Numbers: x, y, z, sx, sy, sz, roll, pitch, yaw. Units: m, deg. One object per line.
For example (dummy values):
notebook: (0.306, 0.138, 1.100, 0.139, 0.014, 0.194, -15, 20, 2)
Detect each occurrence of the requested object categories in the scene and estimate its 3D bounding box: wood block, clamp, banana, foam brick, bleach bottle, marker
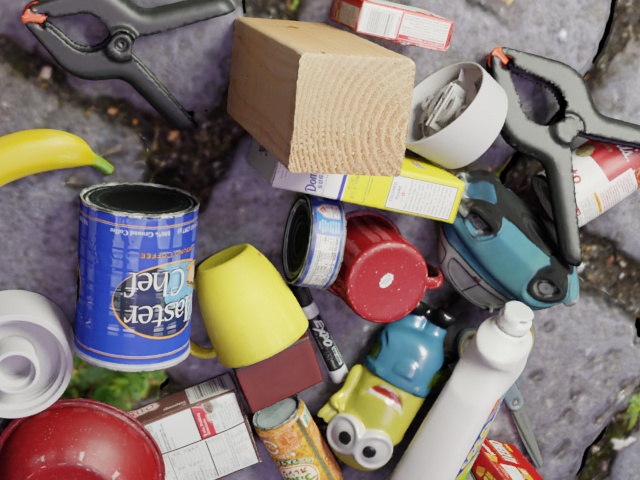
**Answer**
wood block: (-0.006, -0.121, 0.862, 0.090, 0.206, 0.090, 1, 108, -18)
clamp: (-0.157, -0.173, 0.889, 0.171, 0.039, 0.120, 22, 99, -23)
banana: (-0.275, -0.047, 0.897, 0.197, 0.037, 0.069, -23, 112, -9)
clamp: (0.239, -0.104, 0.996, 0.164, 0.036, 0.210, -36, 89, -6)
foam brick: (-0.044, 0.119, 1.019, 0.078, 0.053, 0.051, -24, 114, -7)
bleach bottle: (0.139, 0.164, 1.026, 0.102, 0.068, 0.251, -34, 152, -50)
marker: (-0.002, 0.088, 1.040, 0.020, 0.020, 0.121, -27, 114, -7)

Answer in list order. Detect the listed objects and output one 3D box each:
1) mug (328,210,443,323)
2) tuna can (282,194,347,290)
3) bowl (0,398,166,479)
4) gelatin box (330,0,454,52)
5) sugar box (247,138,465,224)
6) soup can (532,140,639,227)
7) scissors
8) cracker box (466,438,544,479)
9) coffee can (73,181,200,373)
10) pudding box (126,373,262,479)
mug: (0.061, 0.029, 1.005, 0.117, 0.081, 0.093, 11, 105, -21)
tuna can: (-0.006, 0.001, 0.971, 0.033, 0.086, 0.086, 8, 106, -18)
bowl: (-0.224, 0.227, 0.976, 0.162, 0.055, 0.162, -1, 113, -1)
gelatin box: (0.062, -0.191, 0.933, 0.089, 0.073, 0.030, 8, 107, -21)
sugar box: (0.031, -0.062, 0.957, 0.176, 0.093, 0.048, 13, 103, -22)
soup can: (0.269, -0.062, 1.046, 0.102, 0.068, 0.068, -33, 115, -4)
scissors: (0.216, 0.153, 1.133, 0.096, 0.016, 0.201, -41, 115, 0)
cracker box: (0.169, 0.335, 1.100, 0.072, 0.164, 0.214, 17, 103, -20)
coffee can: (-0.159, 0.030, 0.924, 0.102, 0.103, 0.140, 1, 108, -18)
pudding box: (-0.123, 0.191, 1.028, 0.113, 0.039, 0.090, -20, 114, -8)
